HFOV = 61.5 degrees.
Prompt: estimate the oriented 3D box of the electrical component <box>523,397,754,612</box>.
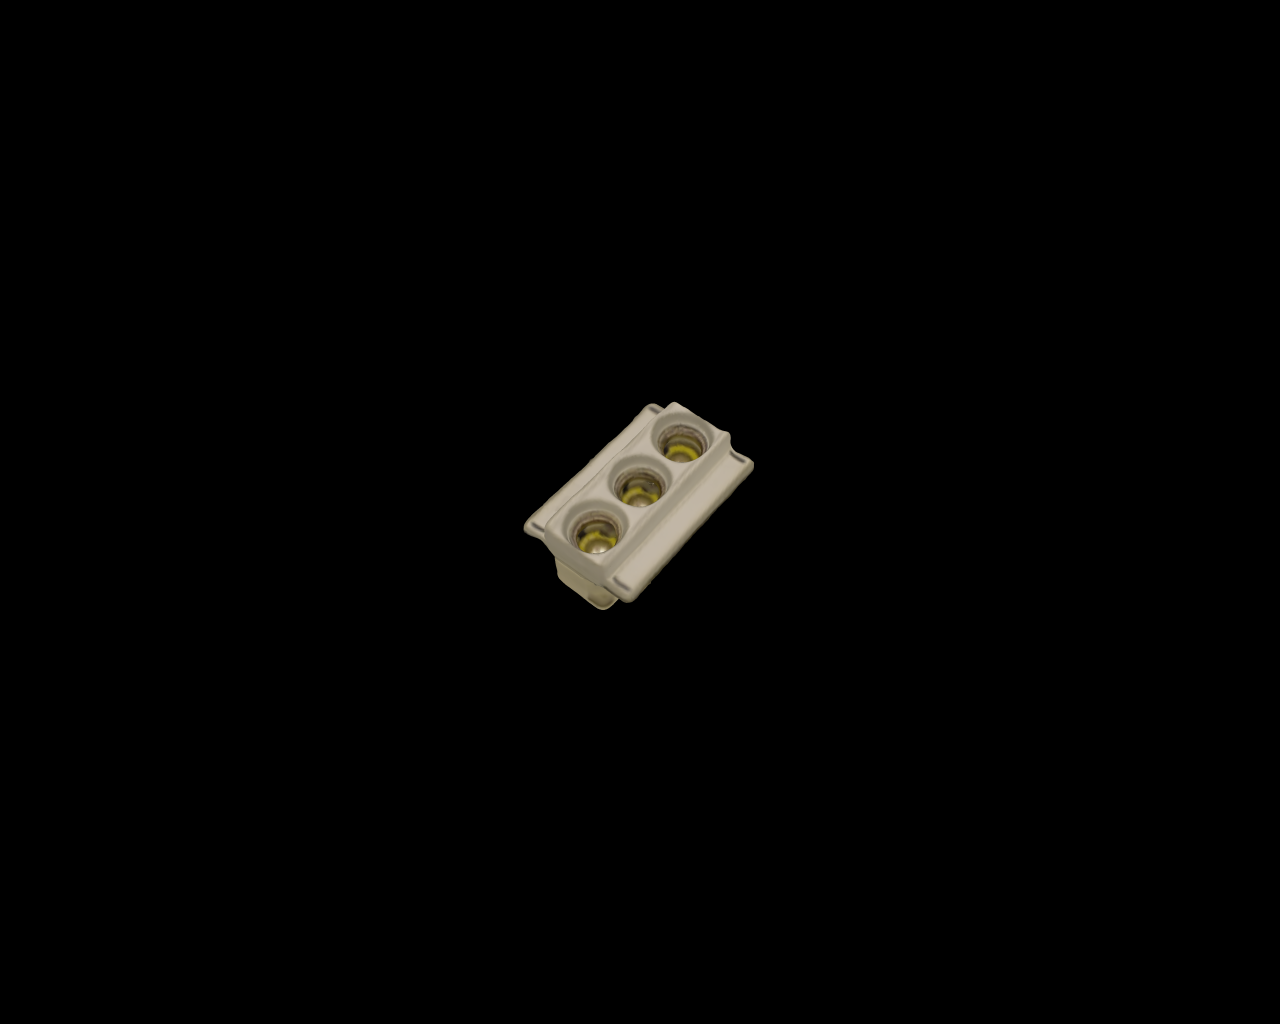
[{"bbox_3d":[0.001,-0.003,0.650,0.079,0.121,0.063,33,-28,20],"label":"electrical component"}]
